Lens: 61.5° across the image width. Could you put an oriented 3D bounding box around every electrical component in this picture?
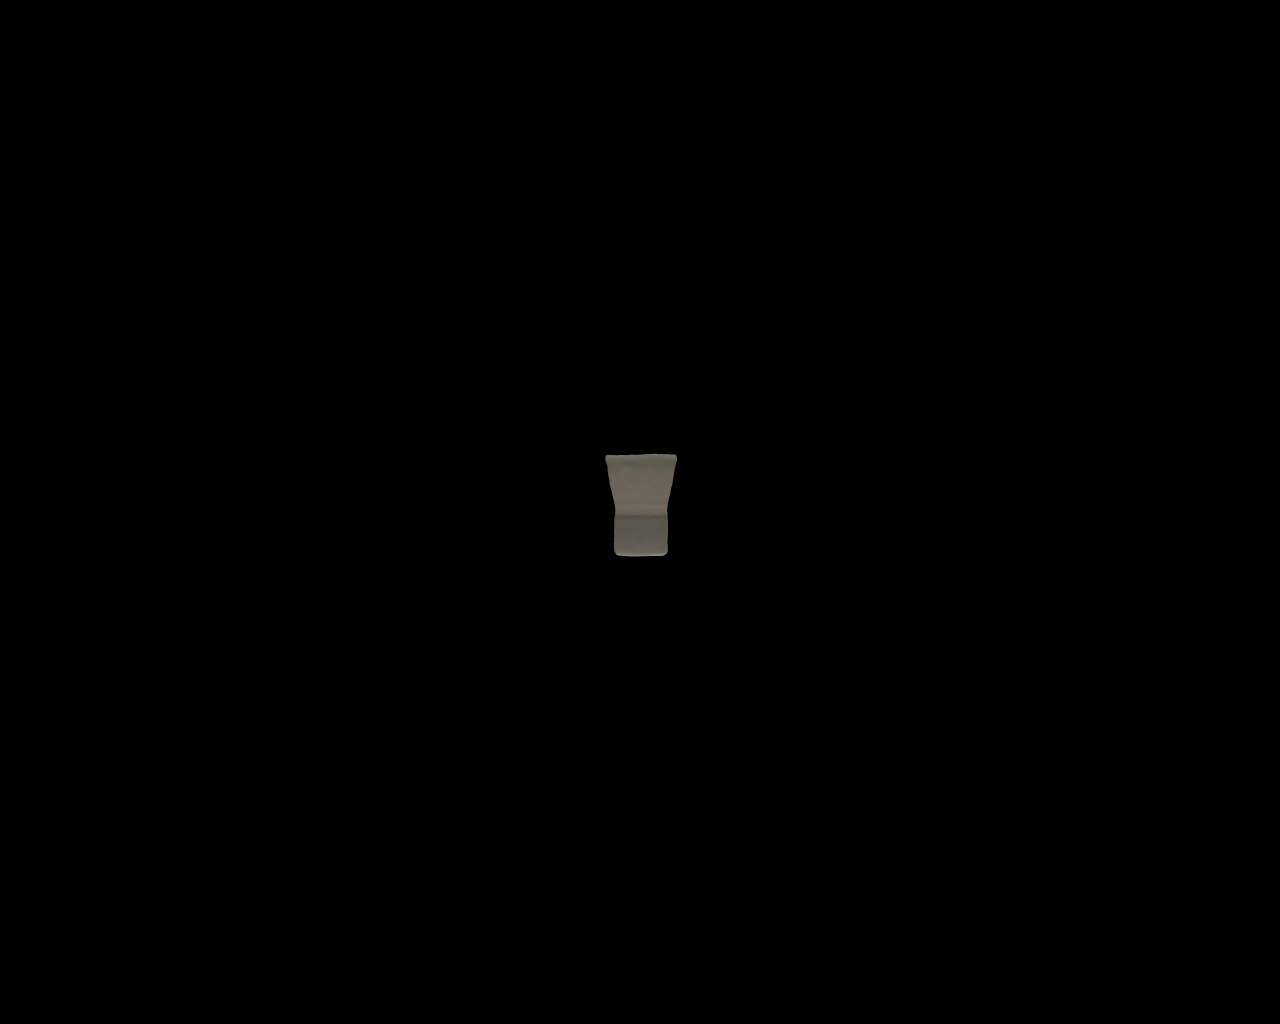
[{"bbox_3d":[0.001,-0.003,0.650,0.044,0.065,0.044,0,0,0],"label":"electrical component"}]
